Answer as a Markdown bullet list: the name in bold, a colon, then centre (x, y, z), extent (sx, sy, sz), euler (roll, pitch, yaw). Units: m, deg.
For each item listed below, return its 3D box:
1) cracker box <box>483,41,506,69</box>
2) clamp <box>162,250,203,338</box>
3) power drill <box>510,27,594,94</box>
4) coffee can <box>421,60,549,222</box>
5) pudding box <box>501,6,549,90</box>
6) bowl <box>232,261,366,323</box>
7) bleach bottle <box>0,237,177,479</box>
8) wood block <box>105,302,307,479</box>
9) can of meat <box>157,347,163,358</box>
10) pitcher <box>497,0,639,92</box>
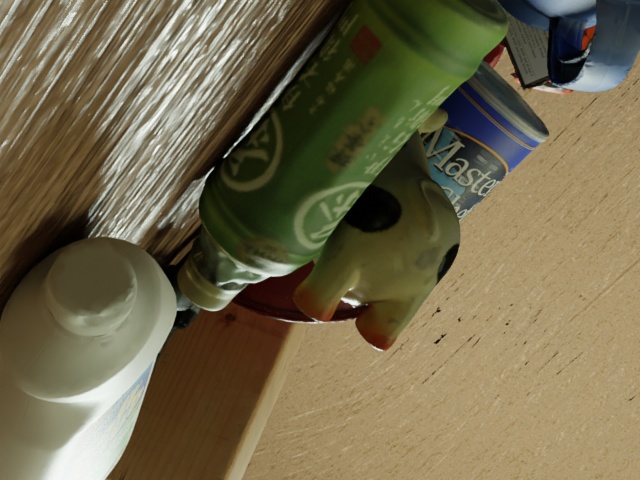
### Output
- **cracker box**: centre (0.085, -0.128, 0.903), extent (0.164, 0.072, 0.213), euler (-48, 179, 18)
- **clamp**: centre (-0.091, 0.034, 0.695), extent (0.165, 0.036, 0.209), euler (-49, 180, 41)
- **power drill**: centre (0.216, -0.234, 0.908), extent (0.184, 0.057, 0.188), euler (-54, 152, -36)
- **coffee can**: centre (0.076, -0.061, 0.758), extent (0.140, 0.103, 0.102), euler (-46, 179, 19)
- **pudding box**: centre (0.146, -0.170, 0.780), extent (0.039, 0.113, 0.090), euler (-23, -174, 19)
- **bowl**: centre (-0.006, 0.001, 0.838), extent (0.161, 0.162, 0.055), euler (-46, 144, -55)
- **bleach bottle**: centre (-0.115, 0.068, 0.462), extent (0.102, 0.068, 0.251), euler (-48, 177, -29)
- **wood block**: centre (-0.087, 0.127, 0.853), extent (0.090, 0.091, 0.206), euler (98, 14, -58)
- **can of meat**: centre (-0.135, 0.107, 0.981), extent (0.083, 0.057, 0.102), euler (-43, 175, -38)
- **pitcher**: centre (0.157, -0.175, 0.604), extent (0.149, 0.145, 0.243), euler (-36, -178, 3)
